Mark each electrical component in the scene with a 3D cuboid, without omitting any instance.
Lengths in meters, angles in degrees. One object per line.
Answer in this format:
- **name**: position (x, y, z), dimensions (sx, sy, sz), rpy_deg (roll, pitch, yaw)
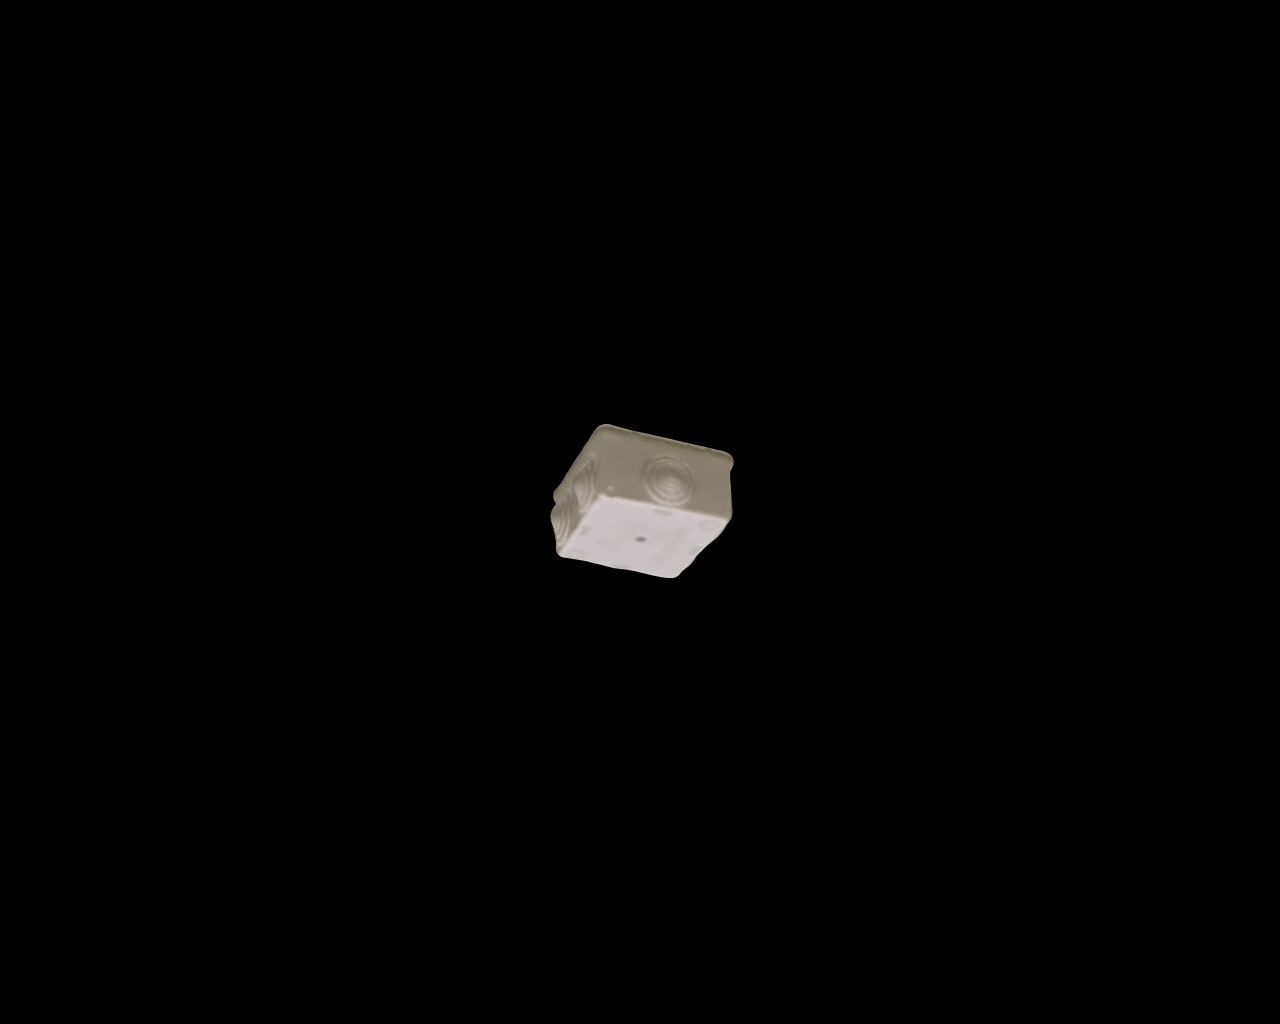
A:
- **electrical component**: position (0.001, -0.003, 0.650), dimensions (0.100, 0.048, 0.099), rpy_deg (12, -33, -19)
